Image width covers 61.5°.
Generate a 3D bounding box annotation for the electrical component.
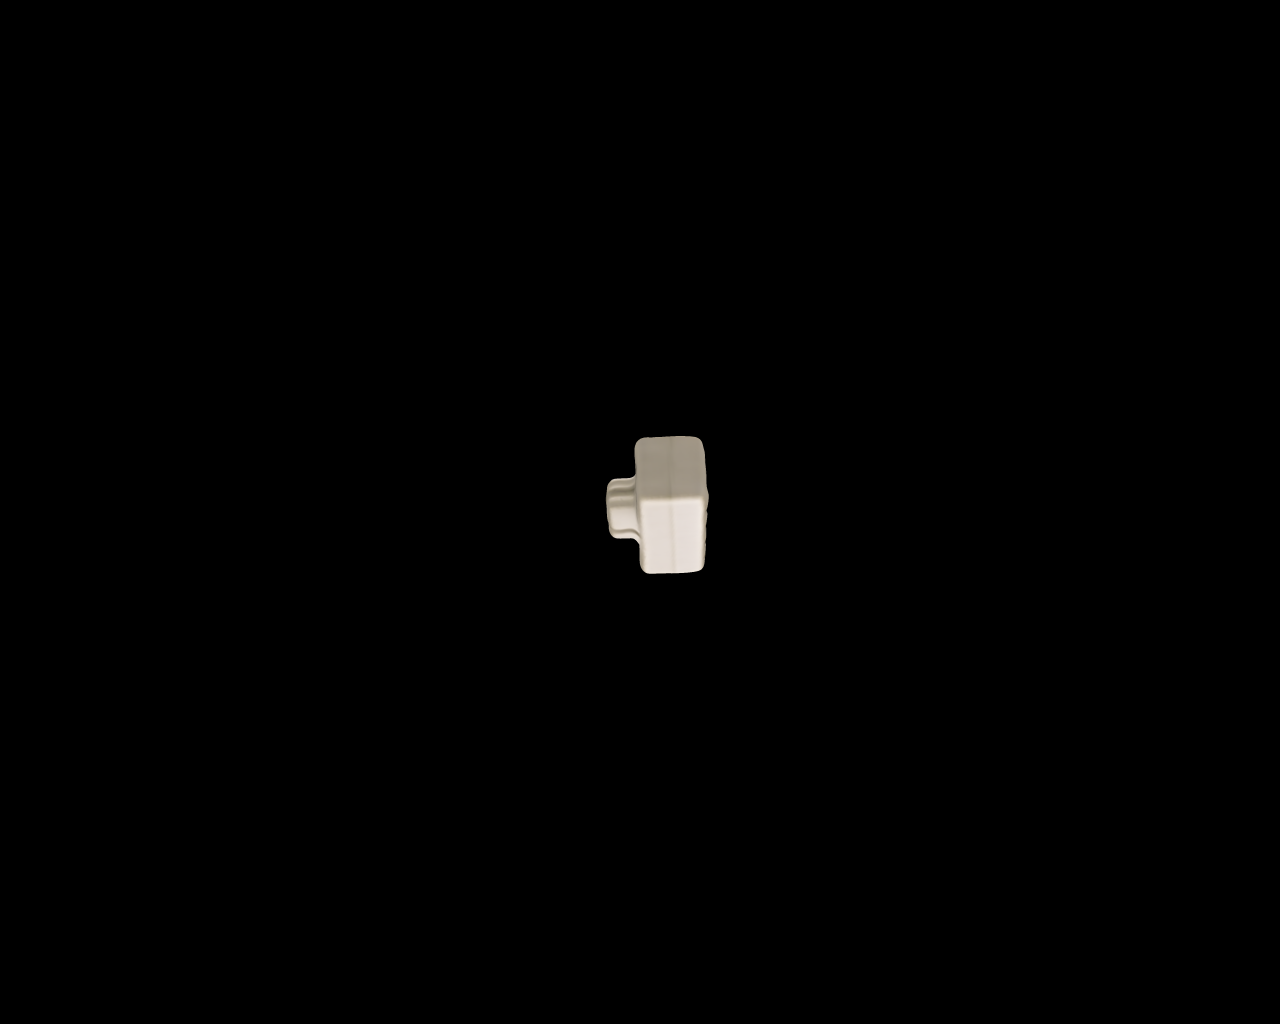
[{"bbox_3d":[0.001,-0.003,0.650,0.076,0.047,0.083,-1,-34,2],"label":"electrical component"}]
